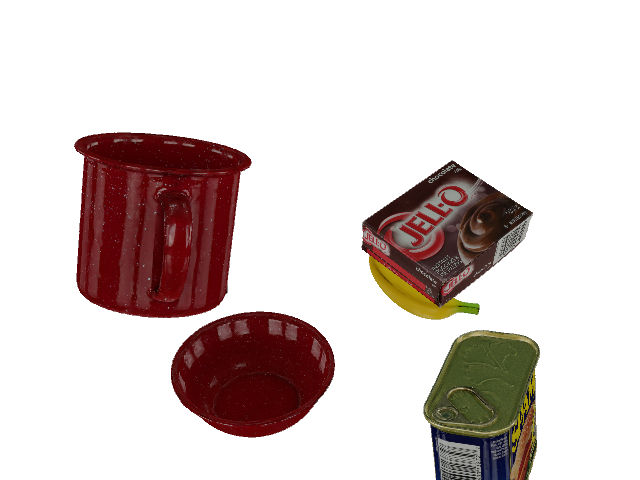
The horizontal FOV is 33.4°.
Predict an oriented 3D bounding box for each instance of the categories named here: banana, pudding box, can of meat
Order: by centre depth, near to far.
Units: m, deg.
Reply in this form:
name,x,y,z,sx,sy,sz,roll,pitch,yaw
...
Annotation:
name,x,y,z,sx,sy,sz,roll,pitch,yaw
can of meat,0.106,0.121,0.683,0.057,0.084,0.102,5,31,22
pudding box,0.103,-0.008,0.876,0.113,0.039,0.090,-33,56,-30
banana,0.096,0.044,1.197,0.069,0.037,0.198,3,23,-30

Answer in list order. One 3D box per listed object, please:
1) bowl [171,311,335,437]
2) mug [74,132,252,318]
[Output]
name,x,y,z,sx,sy,sz,roll,pitch,yaw
bowl,-0.065,0.143,1.059,0.162,0.055,0.162,-2,37,2
mug,-0.084,-0.005,0.562,0.093,0.081,0.117,2,16,-20
